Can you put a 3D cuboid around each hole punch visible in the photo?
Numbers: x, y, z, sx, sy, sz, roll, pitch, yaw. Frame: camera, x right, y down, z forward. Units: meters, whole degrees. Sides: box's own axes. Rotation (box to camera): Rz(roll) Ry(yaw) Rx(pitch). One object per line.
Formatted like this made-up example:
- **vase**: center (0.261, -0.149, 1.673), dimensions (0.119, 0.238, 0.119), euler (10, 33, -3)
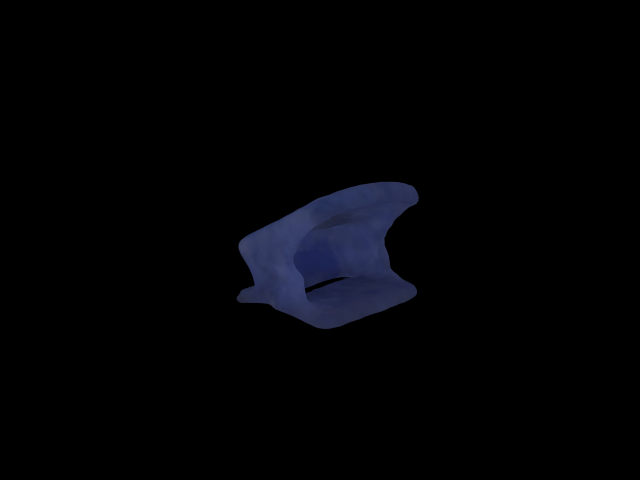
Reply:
- **hole punch**: center (0.004, 0.001, 0.400), dimensions (0.109, 0.091, 0.100), euler (-14, 20, -42)
